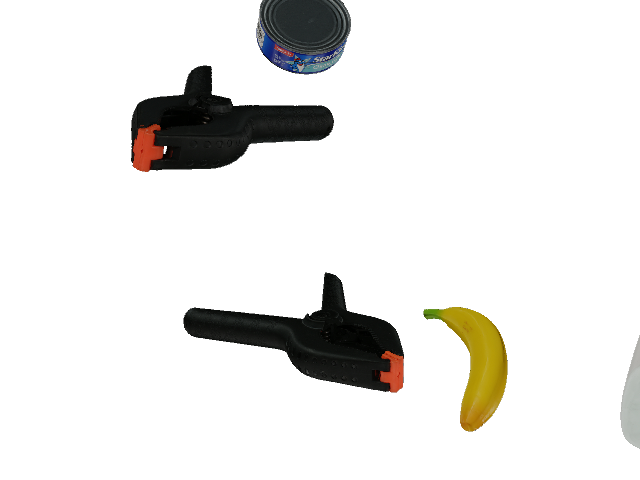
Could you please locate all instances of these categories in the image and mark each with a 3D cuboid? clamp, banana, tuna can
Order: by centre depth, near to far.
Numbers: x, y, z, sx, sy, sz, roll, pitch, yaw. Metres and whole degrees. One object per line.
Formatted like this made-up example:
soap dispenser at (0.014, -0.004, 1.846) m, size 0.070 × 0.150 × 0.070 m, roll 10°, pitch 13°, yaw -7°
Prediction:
clamp at (-0.082, -0.086, 0.740) m, size 0.120 × 0.039 × 0.171 m, roll 20°, pitch 23°, yaw 30°
clamp at (0.006, 0.076, 0.911) m, size 0.164 × 0.036 × 0.210 m, roll -18°, pitch 25°, yaw -39°
tuna can at (-0.017, -0.196, 0.993) m, size 0.086 × 0.086 × 0.034 m, roll 0°, pitch -31°, yaw -12°
banana at (0.159, 0.123, 1.101) m, size 0.070 × 0.037 × 0.198 m, roll -27°, pitch 29°, yaw 9°

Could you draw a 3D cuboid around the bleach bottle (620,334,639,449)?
bleach bottle at (0.274, 0.066, 0.727) m, size 0.103 × 0.068 × 0.250 m, roll 11°, pitch 23°, yaw 22°
